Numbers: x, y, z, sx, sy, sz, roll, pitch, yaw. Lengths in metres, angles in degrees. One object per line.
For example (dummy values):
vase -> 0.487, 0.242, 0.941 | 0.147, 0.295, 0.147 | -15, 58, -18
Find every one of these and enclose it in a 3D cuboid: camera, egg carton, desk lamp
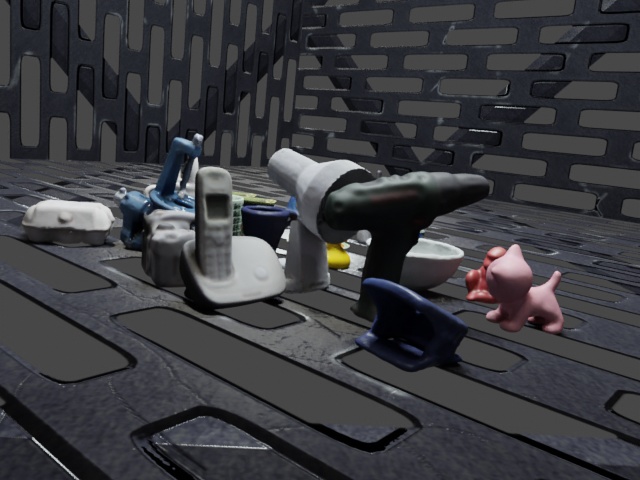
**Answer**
camera -> -0.203, 0.008, 0.898 | 0.137, 0.101, 0.142 | 1, 12, -26
egg carton -> -0.461, -0.033, 1.056 | 0.150, 0.069, 0.107 | 3, 11, -13
desk lamp -> -0.023, -0.028, 0.882 | 0.202, 0.213, 0.118 | 16, 14, 43

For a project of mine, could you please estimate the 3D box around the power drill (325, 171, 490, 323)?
power drill -> 0.116, 0.006, 0.789 | 0.230, 0.208, 0.075 | 3, 11, -16

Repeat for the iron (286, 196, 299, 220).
iron -> -0.012, -0.123, 1.599 | 0.119, 0.141, 0.257 | -4, 14, -42

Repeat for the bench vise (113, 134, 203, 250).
bench vise -> -0.279, -0.084, 1.021 | 0.207, 0.220, 0.121 | 6, 10, 0

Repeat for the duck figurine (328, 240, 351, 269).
duck figurine -> 0.010, 0.004, 1.080 | 0.104, 0.086, 0.078 | 9, 11, 18

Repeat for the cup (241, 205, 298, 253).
cup -> -0.097, -0.014, 1.092 | 0.118, 0.095, 0.091 | -2, 13, -38

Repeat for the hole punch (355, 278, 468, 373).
hole punch -> 0.105, 0.090, 0.655 | 0.101, 0.091, 0.108 | -2, 13, -38

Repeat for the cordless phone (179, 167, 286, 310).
cordless phone -> -0.114, -0.005, 0.780 | 0.093, 0.185, 0.148 | 15, 14, 42

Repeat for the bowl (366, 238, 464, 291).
bowl -> 0.157, 0.044, 0.978 | 0.167, 0.075, 0.167 | 6, 10, -1

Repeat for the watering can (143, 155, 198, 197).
watering can -> -0.278, -0.102, 1.193 | 0.100, 0.194, 0.173 | 12, 12, 30

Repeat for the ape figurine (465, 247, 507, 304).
ape figurine -> 0.282, 0.056, 0.932 | 0.076, 0.092, 0.077 | -2, 13, -36

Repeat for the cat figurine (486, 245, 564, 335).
cat figurine -> 0.283, 0.067, 0.805 | 0.128, 0.118, 0.067 | 3, 11, -14

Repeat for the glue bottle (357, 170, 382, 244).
glue bottle -> 0.131, -0.077, 1.343 | 0.078, 0.173, 0.037 | -1, 12, -31
